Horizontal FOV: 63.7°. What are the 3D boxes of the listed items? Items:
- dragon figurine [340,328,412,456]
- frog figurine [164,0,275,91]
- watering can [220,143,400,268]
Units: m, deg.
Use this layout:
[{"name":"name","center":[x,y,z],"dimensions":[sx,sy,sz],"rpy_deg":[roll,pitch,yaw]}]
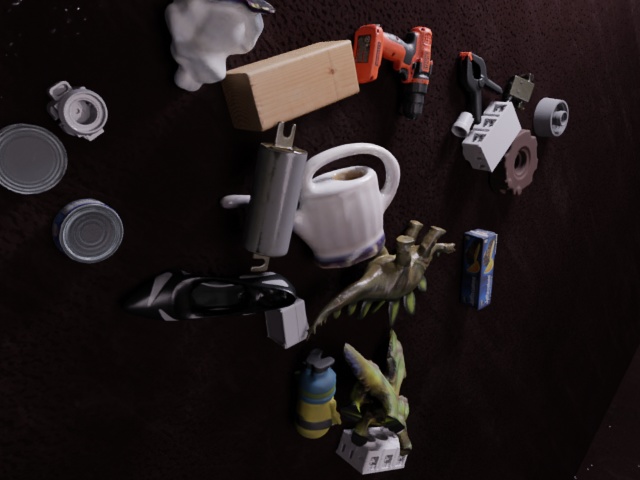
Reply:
[{"name":"dragon figurine","center":[0.133,0.299,1.120],"dimensions":[0.248,0.122,0.402],"rpy_deg":[-67,147,-53]},{"name":"frog figurine","center":[-0.157,-0.295,0.742],"dimensions":[0.138,0.124,0.156],"rpy_deg":[-12,147,-47]},{"name":"watering can","center":[0.003,-0.047,0.936],"dimensions":[0.350,0.105,0.220],"rpy_deg":[-22,116,-21]}]
